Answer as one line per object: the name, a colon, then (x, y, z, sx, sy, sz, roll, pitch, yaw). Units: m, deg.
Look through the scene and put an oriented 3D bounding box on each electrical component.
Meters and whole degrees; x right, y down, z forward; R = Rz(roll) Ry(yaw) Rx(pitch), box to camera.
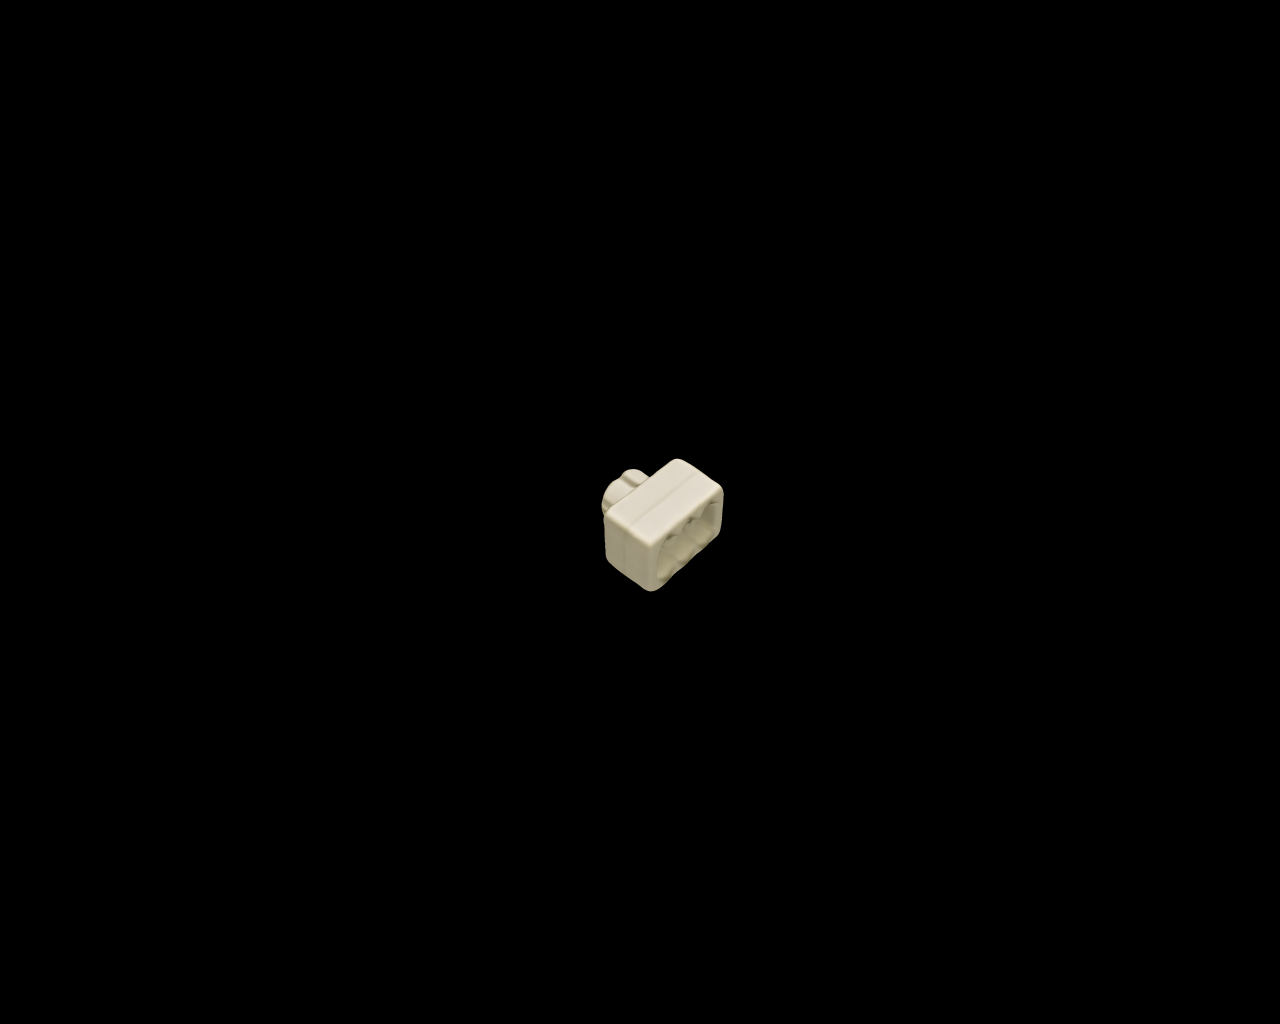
electrical component: (0.001, -0.003, 0.650, 0.077, 0.047, 0.066, 36, 58, 27)
